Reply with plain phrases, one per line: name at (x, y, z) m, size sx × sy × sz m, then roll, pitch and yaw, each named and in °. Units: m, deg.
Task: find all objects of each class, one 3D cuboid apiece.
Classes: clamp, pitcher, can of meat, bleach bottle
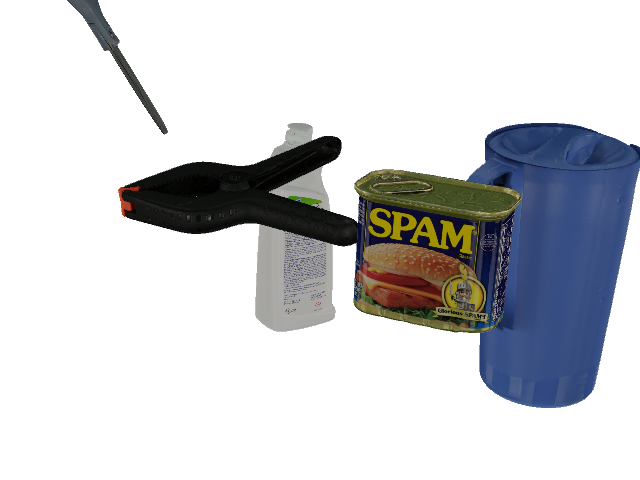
clamp at (-0.069, -0.046, 0.941) m, size 0.210 × 0.036 × 0.164 m, roll 0°, pitch 32°, yaw 3°
pitcher at (0.196, 0.025, 0.953) m, size 0.149 × 0.243 × 0.145 m, roll 5°, pitch 23°, yaw 10°
can of meat at (0.071, 0.007, 0.681) m, size 0.102 × 0.084 × 0.057 m, roll 11°, pitch 22°, yaw 22°
bleach bottle at (-0.025, -0.018, 1.293) m, size 0.102 × 0.251 × 0.068 m, roll -11°, pitch 26°, yaw -34°

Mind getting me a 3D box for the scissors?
scissors at (-0.190, -0.191, 0.936) m, size 0.016 × 0.201 × 0.096 m, roll -28°, pitch 28°, yaw 11°
